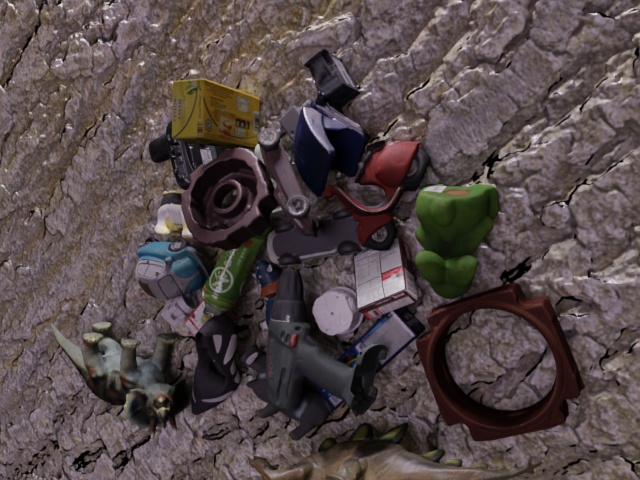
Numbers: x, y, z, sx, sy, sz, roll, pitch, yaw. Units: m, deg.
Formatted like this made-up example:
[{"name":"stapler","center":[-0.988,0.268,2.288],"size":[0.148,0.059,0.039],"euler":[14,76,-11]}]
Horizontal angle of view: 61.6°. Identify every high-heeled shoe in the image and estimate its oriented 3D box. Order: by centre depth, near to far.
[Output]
[{"name":"high-heeled shoe","center":[-0.211,0.243,0.987],"size":[0.086,0.145,0.248],"euler":[33,104,22]}]

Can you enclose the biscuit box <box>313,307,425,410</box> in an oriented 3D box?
[{"name":"biscuit box","center":[0.079,0.193,0.887],"size":[0.202,0.063,0.059],"euler":[-47,74,21]}]

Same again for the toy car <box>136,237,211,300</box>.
[{"name":"toy car","center":[-0.297,0.060,1.028],"size":[0.162,0.103,0.109],"euler":[8,135,29]}]

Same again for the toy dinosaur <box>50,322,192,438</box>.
[{"name":"toy dinosaur","center":[-0.413,0.281,1.112],"size":[0.405,0.131,0.192],"euler":[4,94,32]}]

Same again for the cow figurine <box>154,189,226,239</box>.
[{"name":"cow figurine","center":[-0.237,-0.049,1.034],"size":[0.168,0.068,0.098],"euler":[3,88,26]}]

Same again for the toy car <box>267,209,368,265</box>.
[{"name":"toy car","center":[-0.002,-0.003,0.924],"size":[0.202,0.056,0.073],"euler":[-12,80,25]}]

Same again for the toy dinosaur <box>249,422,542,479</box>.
[{"name":"toy dinosaur","center":[0.078,0.351,0.813],"size":[0.472,0.198,0.105],"euler":[-9,98,37]}]

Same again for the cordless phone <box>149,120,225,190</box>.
[{"name":"cordless phone","center":[-0.273,-0.159,1.049],"size":[0.184,0.088,0.146],"euler":[-14,88,38]}]

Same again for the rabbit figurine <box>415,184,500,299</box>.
[{"name":"rabbit figurine","center":[0.199,0.013,0.786],"size":[0.121,0.159,0.170],"euler":[1,108,17]}]

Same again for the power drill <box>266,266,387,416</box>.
[{"name":"power drill","center":[-0.002,0.172,0.853],"size":[0.208,0.086,0.232],"euler":[12,92,31]}]

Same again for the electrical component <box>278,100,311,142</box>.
[{"name":"electrical component","center":[-0.039,-0.199,0.950],"size":[0.094,0.021,0.063],"euler":[-38,76,22]}]

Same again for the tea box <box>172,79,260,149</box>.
[{"name":"tea box","center":[-0.177,-0.213,0.936],"size":[0.068,0.169,0.098],"euler":[3,92,27]}]

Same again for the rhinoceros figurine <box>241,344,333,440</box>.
[{"name":"rhinoceros figurine","center":[-0.067,0.264,0.957],"size":[0.190,0.073,0.112],"euler":[35,108,21]}]

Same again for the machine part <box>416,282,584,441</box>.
[{"name":"machine part","center":[0.257,0.177,0.786],"size":[0.201,0.087,0.201],"euler":[-23,82,24]}]

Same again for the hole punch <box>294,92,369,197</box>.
[{"name":"hole punch","center":[0.000,-0.147,0.870],"size":[0.116,0.092,0.142],"euler":[38,148,17]}]

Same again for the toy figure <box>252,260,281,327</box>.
[{"name":"toy figure","center":[-0.080,0.110,0.966],"size":[0.064,0.057,0.154],"euler":[-18,80,20]}]

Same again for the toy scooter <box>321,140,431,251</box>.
[{"name":"toy scooter","center":[0.082,-0.084,0.845],"size":[0.135,0.075,0.183],"euler":[26,91,10]}]

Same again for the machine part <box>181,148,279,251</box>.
[{"name":"machine part","center":[-0.156,-0.069,0.930],"size":[0.179,0.056,0.179],"euler":[-9,66,20]}]

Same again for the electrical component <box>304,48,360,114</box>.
[{"name":"electrical component","center":[0.028,-0.248,0.886],"size":[0.048,0.075,0.119],"euler":[-32,74,25]}]

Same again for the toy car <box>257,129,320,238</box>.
[{"name":"toy car","center":[-0.055,-0.091,0.881],"size":[0.053,0.089,0.202],"euler":[-22,67,0]}]
